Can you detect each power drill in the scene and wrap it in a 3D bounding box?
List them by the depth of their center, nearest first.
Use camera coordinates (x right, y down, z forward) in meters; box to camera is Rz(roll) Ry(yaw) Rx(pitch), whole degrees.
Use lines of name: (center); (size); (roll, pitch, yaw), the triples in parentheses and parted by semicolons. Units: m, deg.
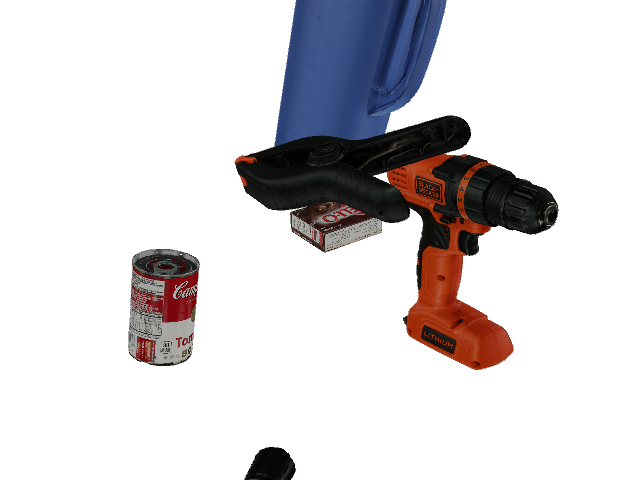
power drill: (0.134, 0.016, 0.952); (0.057, 0.188, 0.185); (-18, 27, -32)

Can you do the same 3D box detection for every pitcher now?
pitcher: (0.034, -0.184, 1.077); (0.145, 0.243, 0.149); (12, 19, -1)

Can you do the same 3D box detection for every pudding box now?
pudding box: (0.024, -0.027, 1.624); (0.113, 0.039, 0.090); (-21, 33, -30)

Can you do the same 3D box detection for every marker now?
marker: (-0.036, 0.119, 0.420); (0.020, 0.020, 0.121); (0, 23, 19)

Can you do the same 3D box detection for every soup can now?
soup can: (-0.161, 0.068, 1.086); (0.068, 0.102, 0.068); (6, 21, -2)

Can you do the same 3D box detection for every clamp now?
clamp: (0.010, -0.044, 0.738); (0.172, 0.039, 0.120); (-8, 22, 27)
